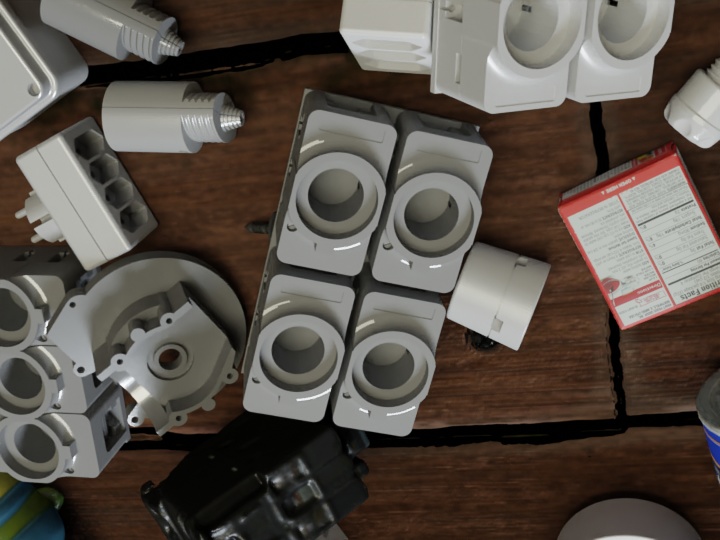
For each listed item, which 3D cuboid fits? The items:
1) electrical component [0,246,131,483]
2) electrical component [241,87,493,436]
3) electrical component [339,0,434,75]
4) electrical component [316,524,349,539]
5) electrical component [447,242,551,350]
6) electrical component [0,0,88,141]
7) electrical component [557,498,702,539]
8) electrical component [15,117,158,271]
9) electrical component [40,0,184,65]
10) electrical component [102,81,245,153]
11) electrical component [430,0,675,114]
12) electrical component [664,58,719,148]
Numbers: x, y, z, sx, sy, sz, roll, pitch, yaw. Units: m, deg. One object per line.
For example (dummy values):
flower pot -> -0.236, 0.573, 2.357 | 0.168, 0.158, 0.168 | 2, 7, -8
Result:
electrical component -> -0.221, 0.064, 0.736 | 0.089, 0.061, 0.150 | 1, 112, 14
electrical component -> 0.000, 0.000, 0.632 | 0.105, 0.060, 0.186 | 11, 111, -10
electrical component -> 0.022, -0.154, 0.589 | 0.047, 0.066, 0.076 | 6, 84, 11
electrical component -> -0.047, 0.197, 0.751 | 0.050, 0.055, 0.089 | -31, 102, 23
electrical component -> 0.082, 0.014, 0.645 | 0.047, 0.055, 0.055 | 21, 115, 8
electrical component -> -0.234, -0.140, 0.657 | 0.078, 0.057, 0.113 | -30, 102, 23
electrical component -> 0.175, 0.199, 0.695 | 0.108, 0.060, 0.108 | 5, 113, 12
electrical component -> -0.189, -0.042, 0.692 | 0.076, 0.047, 0.083 | -24, 104, 21
electrical component -> -0.142, -0.148, 0.639 | 0.081, 0.043, 0.043 | 26, 116, 2
electrical component -> -0.110, -0.093, 0.654 | 0.081, 0.043, 0.043 | 3, 113, 13
electrical component -> 0.099, -0.177, 0.529 | 0.105, 0.060, 0.186 | -10, 115, -25
electrical component -> 0.196, -0.098, 0.582 | 0.035, 0.035, 0.061 | 36, 113, -3
